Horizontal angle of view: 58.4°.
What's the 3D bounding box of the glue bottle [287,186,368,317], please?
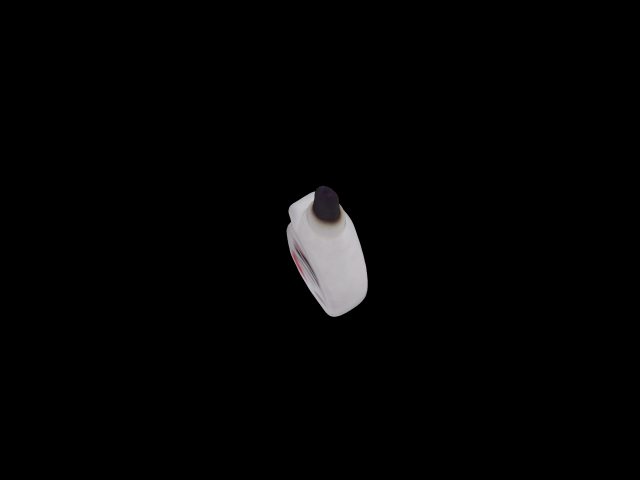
[{"bbox_3d":[0.004,0.001,0.400,0.037,0.173,0.078,-33,73,-11],"label":"glue bottle"}]
